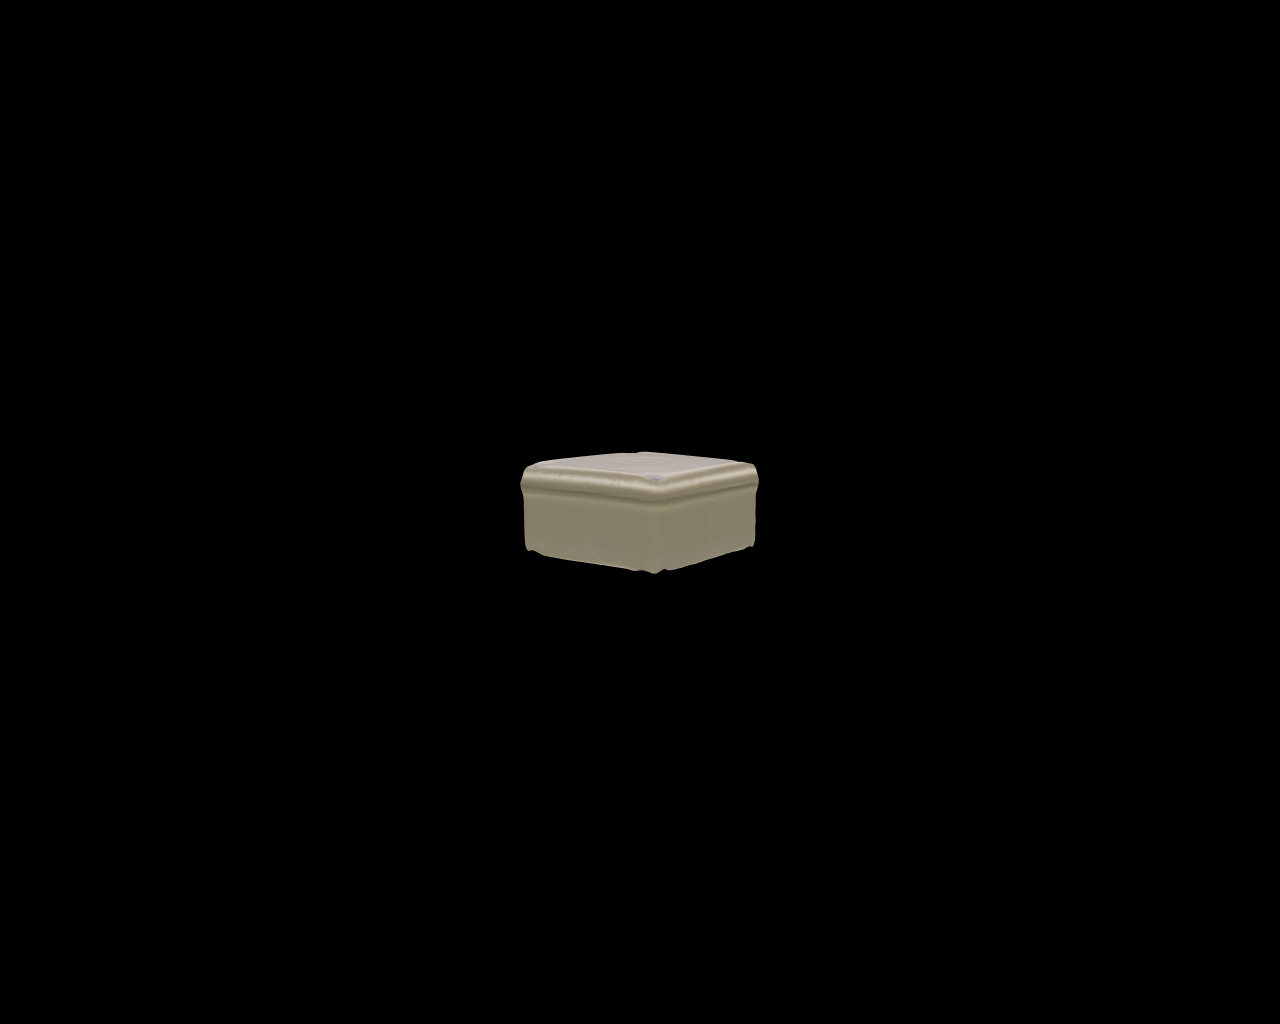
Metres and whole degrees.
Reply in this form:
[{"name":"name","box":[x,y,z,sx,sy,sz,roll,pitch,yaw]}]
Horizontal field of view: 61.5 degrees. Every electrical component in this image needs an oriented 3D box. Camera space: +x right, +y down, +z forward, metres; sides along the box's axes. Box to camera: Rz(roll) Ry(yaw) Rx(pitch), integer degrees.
[{"name":"electrical component","box":[0.001,-0.003,0.650,0.109,0.056,0.109,7,12,39]}]
